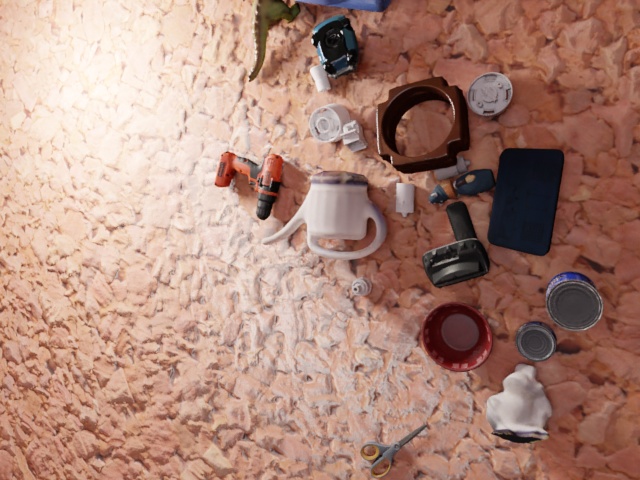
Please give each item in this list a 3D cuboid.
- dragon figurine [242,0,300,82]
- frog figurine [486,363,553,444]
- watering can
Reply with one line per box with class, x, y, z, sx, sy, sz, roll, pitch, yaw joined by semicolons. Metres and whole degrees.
dragon figurine;-0.147;-0.616;1.305;0.123;0.243;0.408;22;98;17
frog figurine;0.440;0.361;1.145;0.136;0.121;0.163;-12;51;32
watering can;0.004;-0.066;1.313;0.348;0.104;0.224;4;92;23
